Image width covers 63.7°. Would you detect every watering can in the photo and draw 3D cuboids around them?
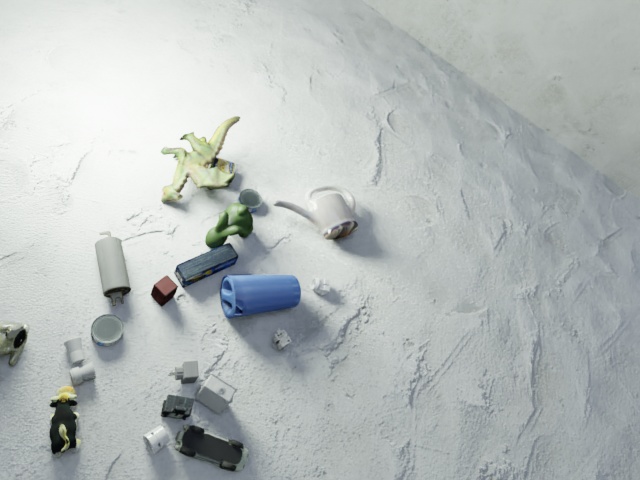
[{"bbox_3d":[0.006,-0.097,1.922,0.350,0.227,0.102,-17,-21,-34],"label":"watering can"}]

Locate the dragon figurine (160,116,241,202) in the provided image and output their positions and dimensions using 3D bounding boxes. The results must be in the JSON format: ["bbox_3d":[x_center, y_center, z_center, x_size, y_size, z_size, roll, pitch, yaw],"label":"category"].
[{"bbox_3d":[-0.392,-0.270,1.799,0.414,0.245,0.120,-35,-17,-17],"label":"dragon figurine"}]
